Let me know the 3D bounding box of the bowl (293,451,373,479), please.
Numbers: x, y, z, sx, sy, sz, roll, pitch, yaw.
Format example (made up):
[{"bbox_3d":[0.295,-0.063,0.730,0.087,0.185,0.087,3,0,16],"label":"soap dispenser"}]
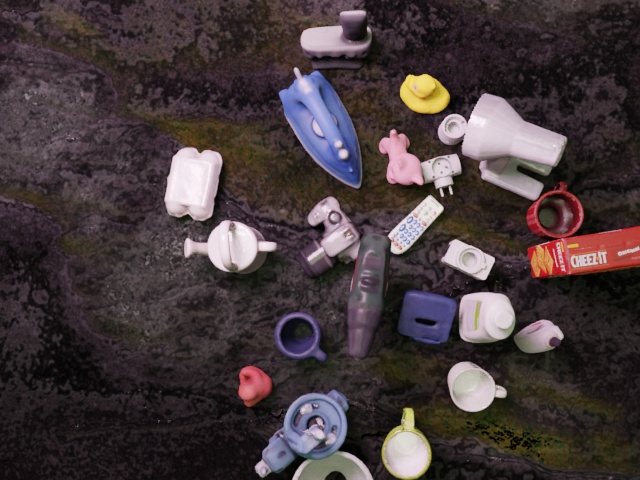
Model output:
[{"bbox_3d":[0.027,0.493,1.130,0.167,0.075,0.167,0,86,4],"label":"bowl"}]

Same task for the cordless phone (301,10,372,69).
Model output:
[{"bbox_3d":[0.031,-0.417,1.144,0.147,0.185,0.094,-4,85,4],"label":"cordless phone"}]

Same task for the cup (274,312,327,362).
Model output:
[{"bbox_3d":[-0.029,0.197,1.146,0.117,0.095,0.092,40,89,6],"label":"cup"}]

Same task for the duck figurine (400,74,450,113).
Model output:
[{"bbox_3d":[0.217,-0.307,1.172,0.104,0.086,0.077,23,88,6],"label":"duck figurine"}]

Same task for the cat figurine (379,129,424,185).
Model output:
[{"bbox_3d":[0.164,-0.160,1.149,0.067,0.118,0.128,-16,84,3],"label":"cat figurine"}]

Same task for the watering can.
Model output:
[{"bbox_3d":[-0.175,0.017,1.121,0.173,0.194,0.101,-24,84,2],"label":"watering can"}]

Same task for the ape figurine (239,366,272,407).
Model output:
[{"bbox_3d":[-0.137,0.298,1.148,0.076,0.092,0.078,14,87,5],"label":"ape figurine"}]

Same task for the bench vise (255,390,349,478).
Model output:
[{"bbox_3d":[-0.029,0.383,1.069,0.121,0.220,0.207,32,88,6],"label":"bench vise"}]

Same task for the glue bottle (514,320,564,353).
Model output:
[{"bbox_3d":[0.421,0.185,1.076,0.078,0.173,0.037,-34,84,1],"label":"glue bottle"}]

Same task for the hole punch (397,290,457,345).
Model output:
[{"bbox_3d":[0.212,0.154,1.134,0.108,0.091,0.101,10,86,5],"label":"hole punch"}]

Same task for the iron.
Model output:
[{"bbox_3d":[0.014,-0.226,1.152,0.118,0.141,0.258,-31,84,1],"label":"iron"}]

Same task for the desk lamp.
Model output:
[{"bbox_3d":[0.365,-0.176,1.087,0.203,0.213,0.118,24,88,6],"label":"desk lamp"}]

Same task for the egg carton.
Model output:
[{"bbox_3d":[-0.264,-0.117,1.200,0.107,0.069,0.150,9,86,5],"label":"egg carton"}]

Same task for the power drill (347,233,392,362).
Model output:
[{"bbox_3d":[0.092,0.105,1.088,0.075,0.208,0.230,8,86,5],"label":"power drill"}]

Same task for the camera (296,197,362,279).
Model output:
[{"bbox_3d":[0.011,0.004,1.155,0.137,0.101,0.143,-36,84,1],"label":"camera"}]
